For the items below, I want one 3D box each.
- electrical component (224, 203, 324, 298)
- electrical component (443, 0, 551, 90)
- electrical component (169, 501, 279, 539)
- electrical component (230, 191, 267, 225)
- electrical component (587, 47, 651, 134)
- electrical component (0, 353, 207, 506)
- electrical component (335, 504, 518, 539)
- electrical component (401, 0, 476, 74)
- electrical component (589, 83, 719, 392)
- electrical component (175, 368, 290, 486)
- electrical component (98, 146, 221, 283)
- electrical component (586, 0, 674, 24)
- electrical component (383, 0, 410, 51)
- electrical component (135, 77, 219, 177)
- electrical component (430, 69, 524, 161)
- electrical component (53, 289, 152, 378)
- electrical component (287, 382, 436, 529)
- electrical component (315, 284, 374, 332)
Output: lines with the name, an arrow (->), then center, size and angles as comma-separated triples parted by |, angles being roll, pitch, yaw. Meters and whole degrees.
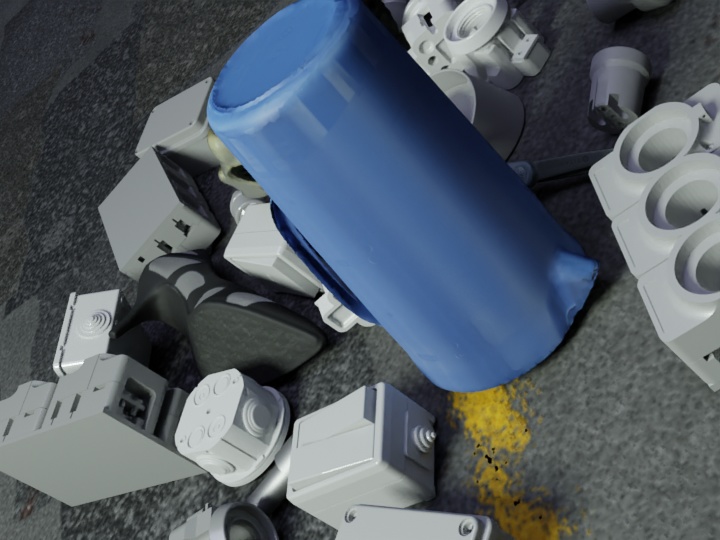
electrical component -> -0.065, -0.016, 0.887 | 0.096, 0.062, 0.061 | -1, 58, 49
electrical component -> 0.103, -0.181, 0.847 | 0.078, 0.057, 0.058 | 17, 73, 55
electrical component -> -0.092, 0.192, 0.728 | 0.057, 0.058, 0.078 | -36, 37, 28
electrical component -> -0.098, -0.049, 0.983 | 0.035, 0.035, 0.061 | -44, 37, 11
electrical component -> 0.173, -0.120, 0.724 | 0.040, 0.040, 0.046 | -11, 56, 45
electrical component -> -0.218, 0.133, 0.889 | 0.186, 0.105, 0.060 | -21, 44, 38
electrical component -> 0.029, 0.189, 0.587 | 0.109, 0.056, 0.108 | -8, 53, 47
electrical component -> 0.068, -0.202, 0.910 | 0.078, 0.058, 0.057 | -39, 38, 18
electrical component -> 0.192, -0.024, 0.589 | 0.089, 0.062, 0.150 | -36, 36, 22
electrical component -> -0.096, 0.117, 0.808 | 0.080, 0.051, 0.080 | -31, 39, 28
electrical component -> -0.201, -0.049, 1.081 | 0.089, 0.062, 0.150 | -48, 33, 7
electrical component -> 0.196, -0.205, 0.772 | 0.055, 0.045, 0.045 | -8, 53, 46
electrical component -> 0.031, -0.221, 0.983 | 0.043, 0.043, 0.081 | -32, 38, 27
electrical component -> -0.180, -0.148, 1.154 | 0.113, 0.057, 0.078 | -18, 46, 40
electrical component -> 0.073, -0.104, 0.827 | 0.099, 0.064, 0.099 | -25, 55, 41
electrical component -> -0.227, 0.076, 0.963 | 0.048, 0.099, 0.099 | -9, 46, 9
electrical component -> 0.004, 0.115, 0.682 | 0.096, 0.061, 0.061 | -28, 40, 32
electrical component -> 0.000, 0.000, 0.800 | 0.078, 0.058, 0.057 | -41, 38, 15
